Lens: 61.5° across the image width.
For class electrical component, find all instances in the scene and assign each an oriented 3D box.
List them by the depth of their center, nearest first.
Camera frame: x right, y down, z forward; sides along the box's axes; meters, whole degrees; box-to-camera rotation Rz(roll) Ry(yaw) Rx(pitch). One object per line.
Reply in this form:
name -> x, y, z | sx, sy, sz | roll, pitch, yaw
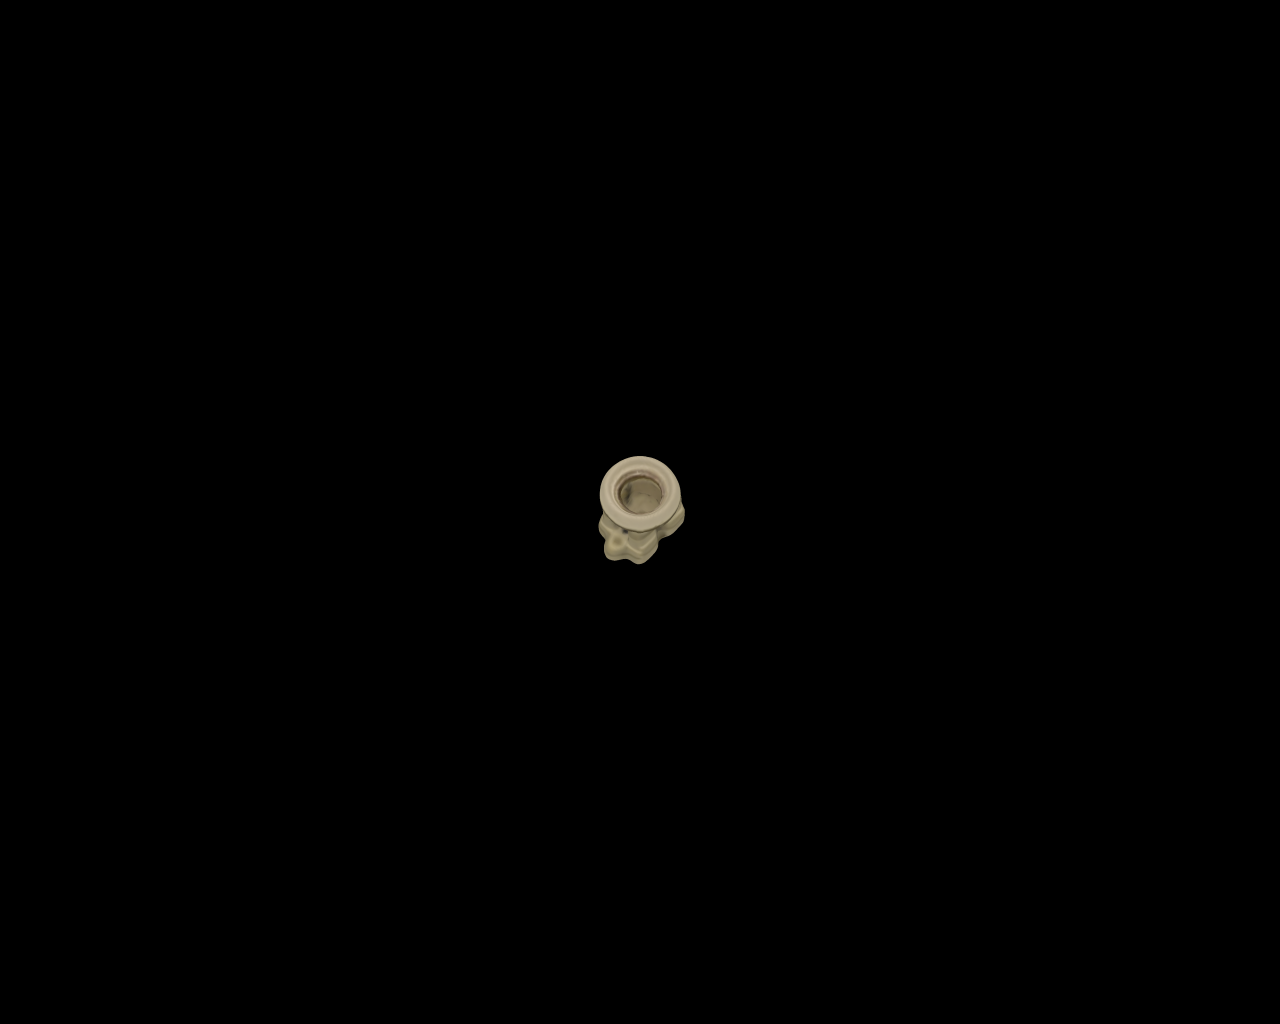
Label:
electrical component -> 0.001, -0.003, 0.650 | 0.048, 0.066, 0.055 | 38, -19, 16
